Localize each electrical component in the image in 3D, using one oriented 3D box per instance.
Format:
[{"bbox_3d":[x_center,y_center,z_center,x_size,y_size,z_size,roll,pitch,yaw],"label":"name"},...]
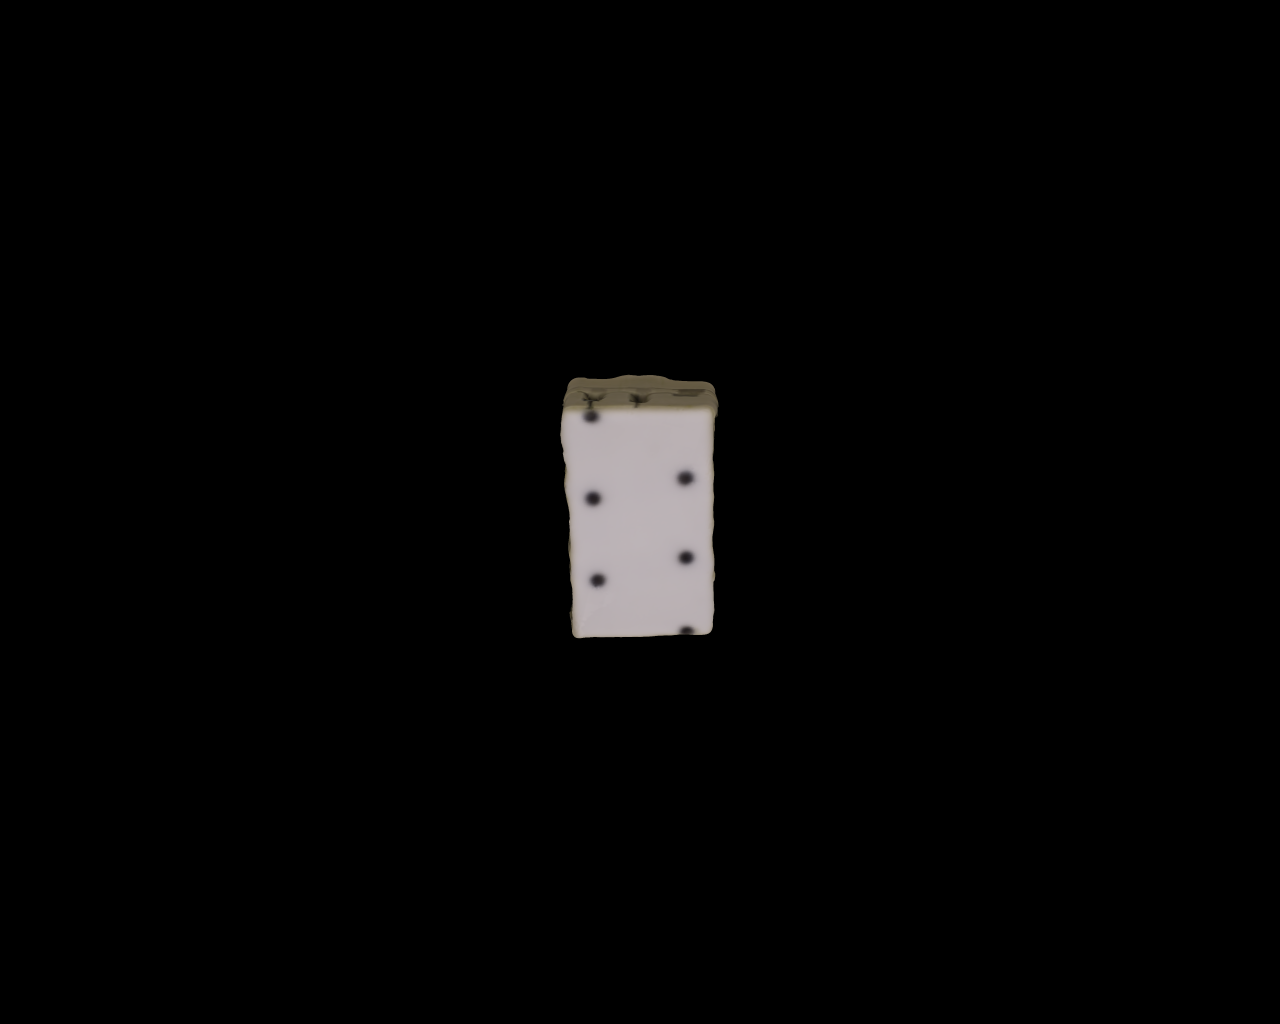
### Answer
[{"bbox_3d":[0.001,-0.003,0.650,0.089,0.150,0.062,0,24,0],"label":"electrical component"}]
